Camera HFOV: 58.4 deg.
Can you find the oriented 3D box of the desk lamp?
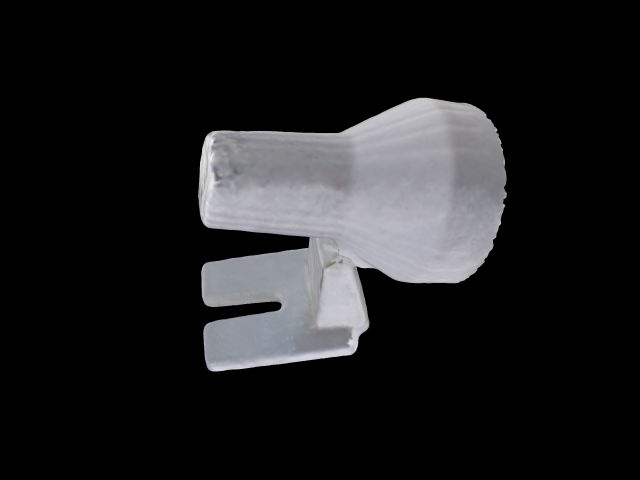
[{"bbox_3d":[0.004,0.001,0.400,0.203,0.214,0.118,-8,56,-5],"label":"desk lamp"}]
